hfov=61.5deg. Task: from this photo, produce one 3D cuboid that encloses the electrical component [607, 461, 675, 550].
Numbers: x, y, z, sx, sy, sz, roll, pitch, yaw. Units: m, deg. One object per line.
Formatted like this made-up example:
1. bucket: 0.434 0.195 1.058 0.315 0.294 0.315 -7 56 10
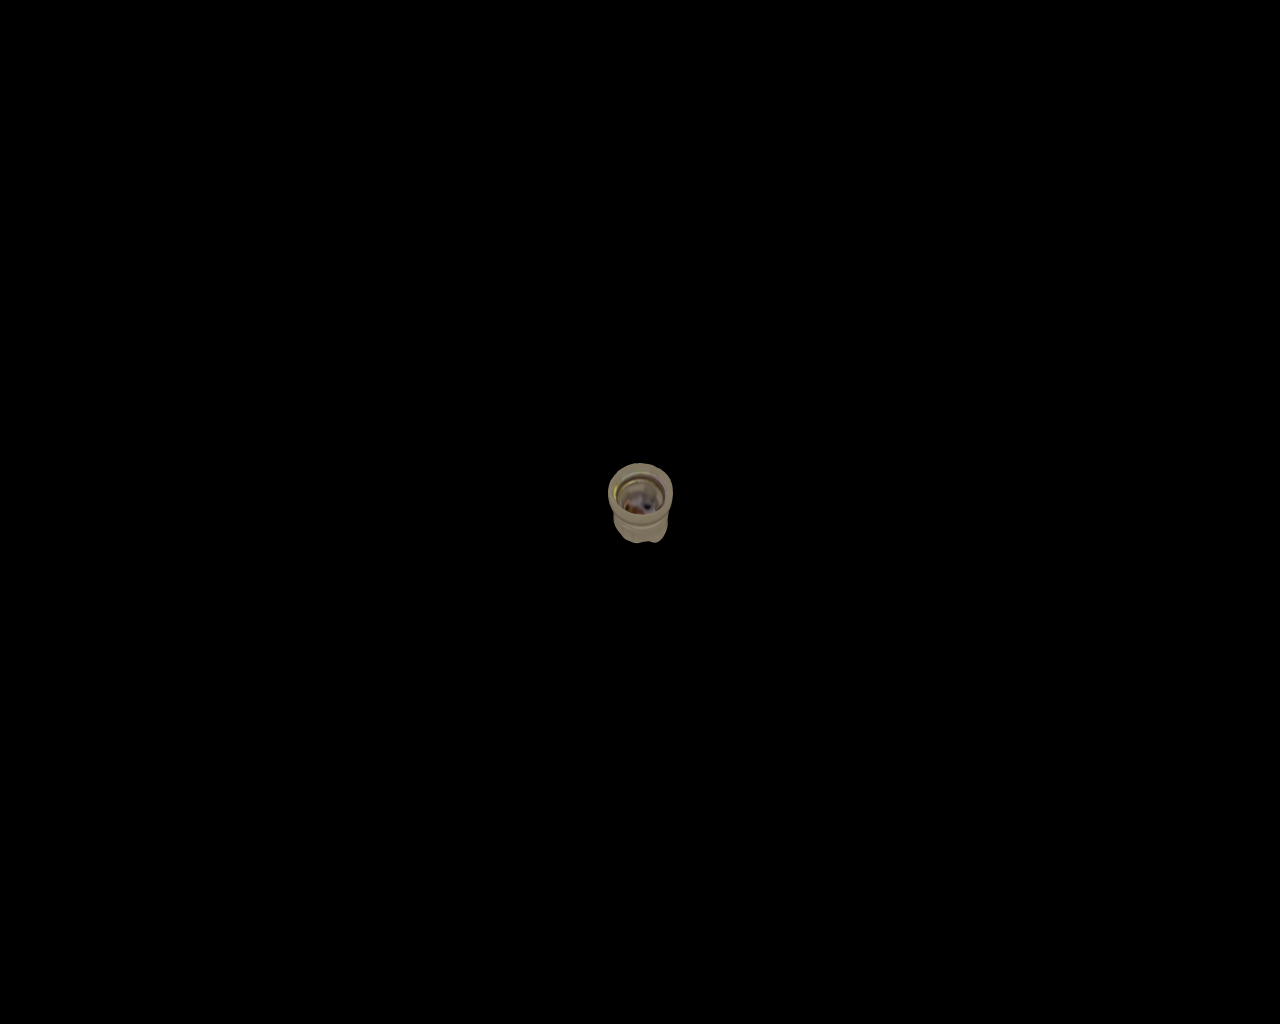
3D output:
1. electrical component: 0.001 -0.003 0.650 0.040 0.040 0.046 0 -30 0
